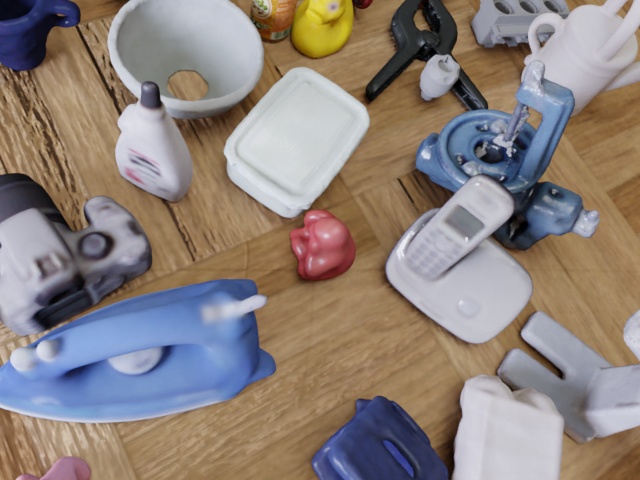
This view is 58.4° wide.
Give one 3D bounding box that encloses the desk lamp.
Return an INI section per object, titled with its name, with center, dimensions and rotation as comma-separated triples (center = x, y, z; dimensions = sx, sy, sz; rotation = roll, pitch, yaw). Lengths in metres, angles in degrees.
[desk lamp]
center = 0.317, 0.144, 0.550
dimensions = 0.203, 0.118, 0.213
rotation = 38, -26, 4

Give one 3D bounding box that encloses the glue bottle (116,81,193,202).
[glue bottle]
center = -0.161, -0.098, 0.552
dimensions = 0.078, 0.037, 0.173
rotation = 23, -26, -3

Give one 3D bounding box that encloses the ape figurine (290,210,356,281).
[ape figurine]
center = 0.005, 0.002, 0.597
dimensions = 0.076, 0.078, 0.092
rotation = 27, -26, -2

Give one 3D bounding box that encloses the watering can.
[watering can]
center = 0.361, -0.251, 0.736
dimensions = 0.173, 0.101, 0.194
rotation = 3, -23, -13

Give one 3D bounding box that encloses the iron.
[iron]
center = -0.165, 0.092, 0.489
dimensions = 0.259, 0.118, 0.141
rotation = -11, -19, -18

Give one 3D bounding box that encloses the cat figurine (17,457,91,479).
[cat figurine]
center = -0.192, 0.230, 0.438
dimensions = 0.067, 0.127, 0.117
rotation = -34, -11, -24

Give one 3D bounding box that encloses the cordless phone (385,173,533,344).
[cordless phone]
center = 0.160, 0.019, 0.578
dimensions = 0.147, 0.094, 0.185
rotation = 36, -26, 3

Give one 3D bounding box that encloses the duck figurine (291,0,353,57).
[duck figurine]
center = 0.010, -0.295, 0.725
dimensions = 0.077, 0.105, 0.086
rotation = 34, -26, 2

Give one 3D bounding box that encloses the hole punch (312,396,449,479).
[hole punch]
center = 0.060, 0.205, 0.527
dimensions = 0.101, 0.108, 0.091
rotation = -38, -9, -24

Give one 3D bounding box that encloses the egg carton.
[egg carton]
center = 0.181, 0.215, 0.566
dimensions = 0.107, 0.150, 0.069
rotation = 18, -25, -6

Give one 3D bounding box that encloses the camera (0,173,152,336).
[camera]
center = -0.249, -0.005, 0.531
dimensions = 0.143, 0.136, 0.100
rotation = -32, -11, -23

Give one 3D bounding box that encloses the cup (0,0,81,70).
[cup]
center = -0.313, -0.228, 0.611
dimensions = 0.118, 0.091, 0.095
rotation = 2, -23, -13

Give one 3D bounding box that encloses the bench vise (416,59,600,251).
[bench vise]
center = 0.229, -0.093, 0.623
dimensions = 0.207, 0.121, 0.219
rotation = 20, -26, -5

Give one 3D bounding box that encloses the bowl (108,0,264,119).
[bowl]
center = -0.150, -0.199, 0.651
dimensions = 0.168, 0.167, 0.074
rotation = 0, -22, -14
